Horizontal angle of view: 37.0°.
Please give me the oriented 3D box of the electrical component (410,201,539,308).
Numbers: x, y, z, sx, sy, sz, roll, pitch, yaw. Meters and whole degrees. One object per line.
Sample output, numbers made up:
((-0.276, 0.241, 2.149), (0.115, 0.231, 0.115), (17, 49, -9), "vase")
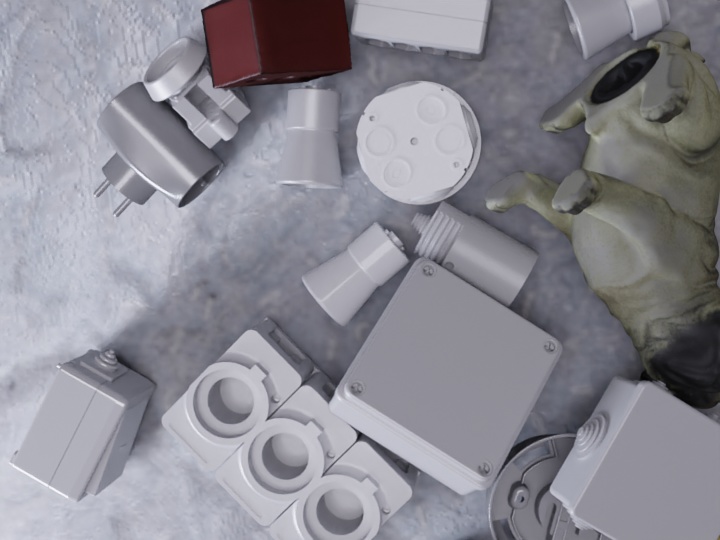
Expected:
((0.070, -0.013, 0.695), (0.081, 0.043, 0.043), (30, 99, 4), "electrical component")

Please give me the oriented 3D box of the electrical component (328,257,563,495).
((0.053, 0.067, 0.676), (0.109, 0.056, 0.108), (32, 69, 1), "electrical component")

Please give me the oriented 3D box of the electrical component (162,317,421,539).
((-0.045, 0.118, 0.714), (0.150, 0.062, 0.089), (45, 99, 2), "electrical component")

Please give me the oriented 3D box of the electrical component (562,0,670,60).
((0.159, -0.161, 0.668), (0.055, 0.045, 0.045), (-20, 92, 9), "electrical component")

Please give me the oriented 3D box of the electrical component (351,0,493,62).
((0.043, -0.178, 0.682), (0.083, 0.047, 0.075), (10, 95, 7), "electrical component")

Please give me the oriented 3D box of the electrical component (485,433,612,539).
((0.129, 0.151, 0.690), (0.099, 0.064, 0.099), (0, 87, -3), "electrical component")

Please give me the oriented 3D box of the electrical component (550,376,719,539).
((0.173, 0.120, 0.637), (0.100, 0.048, 0.099), (31, 88, -10), "electrical component")

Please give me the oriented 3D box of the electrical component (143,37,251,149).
((-0.106, -0.117, 0.697), (0.048, 0.066, 0.055), (-41, 122, 9), "electrical component")

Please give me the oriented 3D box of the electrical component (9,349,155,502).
((-0.181, 0.101, 0.731), (0.061, 0.062, 0.096), (29, 98, 4), "electrical component")

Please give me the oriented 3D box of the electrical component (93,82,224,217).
((-0.145, -0.070, 0.718), (0.077, 0.044, 0.079), (45, 99, 2), "electrical component")

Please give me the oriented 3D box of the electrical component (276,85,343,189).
((-0.031, -0.087, 0.704), (0.044, 0.044, 0.065), (3, 91, 7), "electrical component")

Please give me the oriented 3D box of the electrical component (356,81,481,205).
((0.037, -0.082, 0.689), (0.080, 0.051, 0.080), (1, 95, 8), "electrical component")

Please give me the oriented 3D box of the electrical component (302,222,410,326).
((0.000, 0.000, 0.708), (0.065, 0.044, 0.044), (-41, 89, 5), "electrical component")
